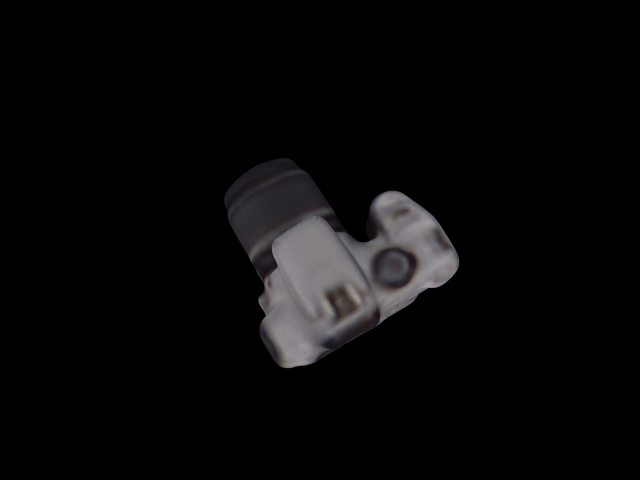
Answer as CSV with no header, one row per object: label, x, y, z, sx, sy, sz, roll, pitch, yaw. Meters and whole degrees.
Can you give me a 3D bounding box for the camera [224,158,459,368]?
camera,0.004,0.001,0.400,0.143,0.101,0.137,-31,78,-7
